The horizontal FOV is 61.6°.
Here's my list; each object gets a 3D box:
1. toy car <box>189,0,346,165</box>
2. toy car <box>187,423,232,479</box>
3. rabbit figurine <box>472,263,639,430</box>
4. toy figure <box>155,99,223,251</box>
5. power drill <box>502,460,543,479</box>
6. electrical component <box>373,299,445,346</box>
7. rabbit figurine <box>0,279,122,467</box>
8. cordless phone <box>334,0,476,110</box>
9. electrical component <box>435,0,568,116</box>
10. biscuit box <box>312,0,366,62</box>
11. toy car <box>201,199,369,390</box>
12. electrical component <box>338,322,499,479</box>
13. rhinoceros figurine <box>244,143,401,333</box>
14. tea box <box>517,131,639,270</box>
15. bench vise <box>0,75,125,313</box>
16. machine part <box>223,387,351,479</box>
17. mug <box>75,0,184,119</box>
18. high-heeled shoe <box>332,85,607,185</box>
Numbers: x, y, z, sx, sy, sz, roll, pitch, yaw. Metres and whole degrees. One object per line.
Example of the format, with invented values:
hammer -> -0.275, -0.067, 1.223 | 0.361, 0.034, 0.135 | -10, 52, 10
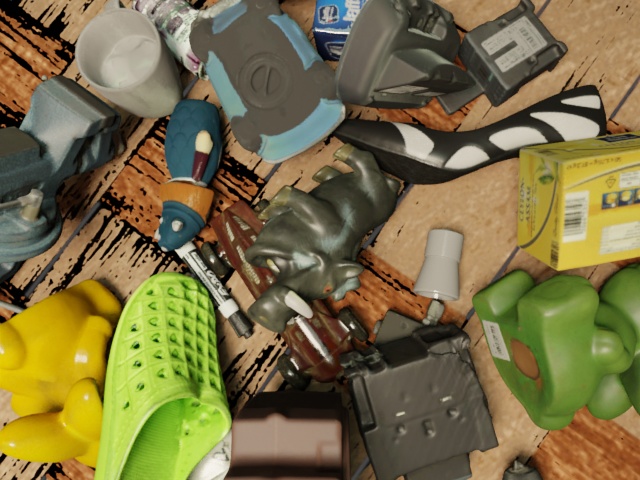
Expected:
toy car -> -0.051, -0.154, 0.524 | 0.109, 0.103, 0.161 | -34, 91, 2
toy car -> -0.151, 0.249, 0.502 | 0.202, 0.056, 0.073 | -36, 81, -1
rabbit figurine -> 0.249, 0.084, 0.464 | 0.170, 0.121, 0.159 | -19, 85, -13
toy figure -> -0.131, -0.063, 0.540 | 0.058, 0.064, 0.154 | 6, 81, -8
power drill -> 0.128, 0.330, 0.462 | 0.207, 0.086, 0.232 | -18, 84, -5
electrical component -> 0.082, 0.095, 0.519 | 0.063, 0.021, 0.094 | 24, 92, 8
rabbit figurine -> -0.217, 0.135, 0.491 | 0.122, 0.162, 0.173 | -33, 98, -12
cordless phone -> 0.065, -0.215, 0.486 | 0.089, 0.146, 0.184 | -9, 93, 39
electrical component -> 0.172, -0.176, 0.538 | 0.119, 0.047, 0.075 | -29, 80, -1
biscuit box -> 0.038, -0.290, 0.556 | 0.059, 0.062, 0.202 | 7, 83, 8
toy car -> -0.038, 0.048, 0.523 | 0.089, 0.053, 0.202 | -36, 82, 2
electrical component -> 0.089, 0.153, 0.478 | 0.115, 0.058, 0.134 | -18, 98, -1
rhinoceros figurine -> -0.001, -0.001, 0.486 | 0.112, 0.073, 0.190 | 46, 61, -6
tea box -> 0.266, -0.040, 0.468 | 0.170, 0.068, 0.098 | -8, 110, -10
bench vise -> -0.288, -0.035, 0.512 | 0.129, 0.224, 0.240 | 31, 119, -8
machine part -> -0.017, 0.226, 0.421 | 0.087, 0.201, 0.201 | -2, 82, 2
mug -> -0.184, -0.174, 0.538 | 0.081, 0.107, 0.109 | -23, 77, 0
high-heeled shoe -> 0.146, -0.117, 0.516 | 0.249, 0.086, 0.145 | 21, 83, 2
